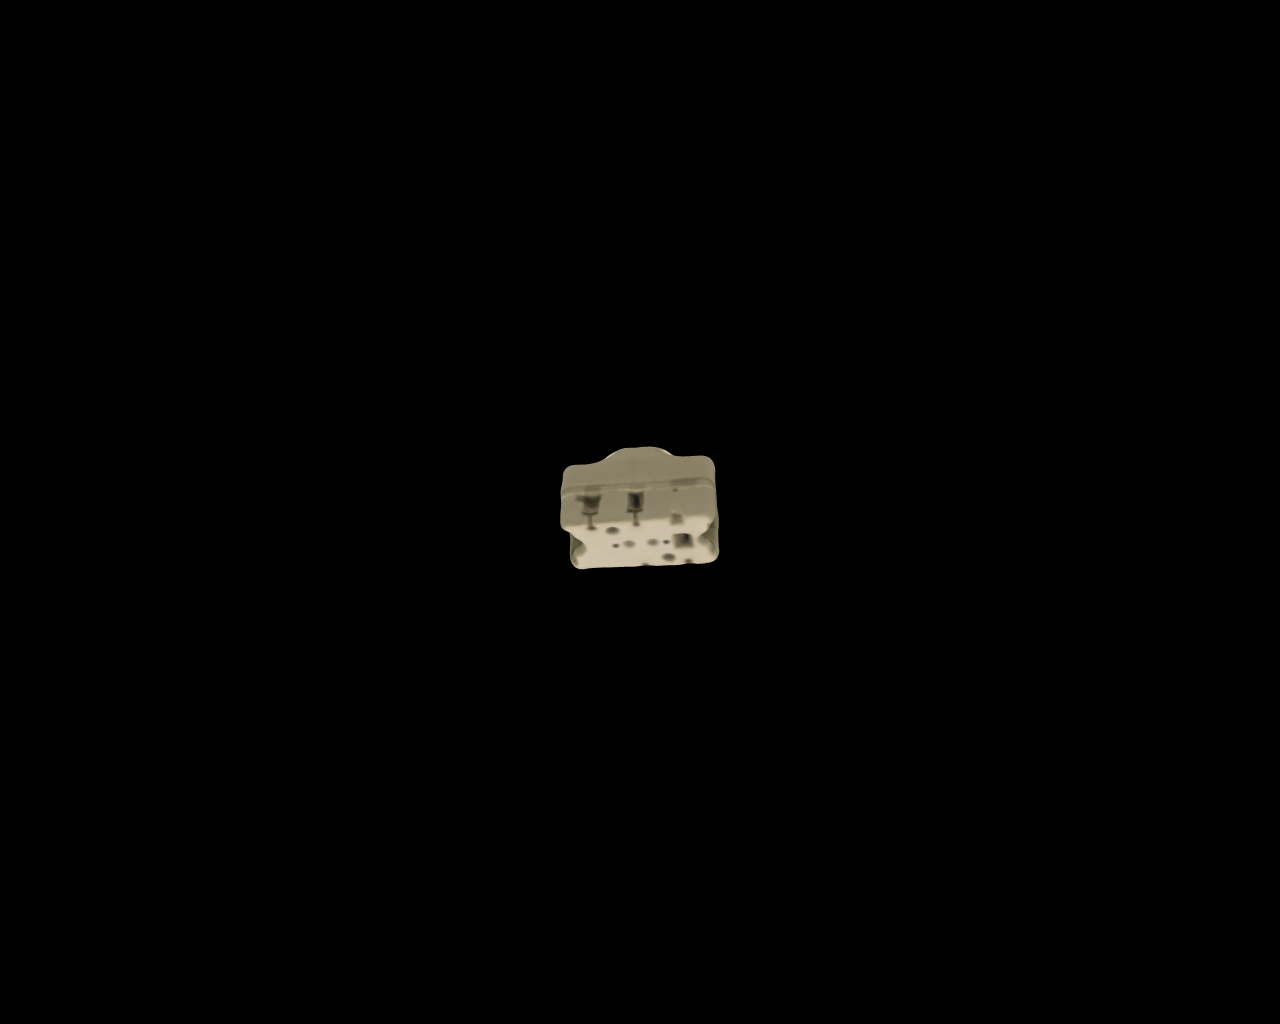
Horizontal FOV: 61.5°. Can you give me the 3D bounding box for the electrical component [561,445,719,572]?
[{"bbox_3d":[0.001,-0.003,0.650,0.089,0.056,0.050,-4,-39,5],"label":"electrical component"}]
